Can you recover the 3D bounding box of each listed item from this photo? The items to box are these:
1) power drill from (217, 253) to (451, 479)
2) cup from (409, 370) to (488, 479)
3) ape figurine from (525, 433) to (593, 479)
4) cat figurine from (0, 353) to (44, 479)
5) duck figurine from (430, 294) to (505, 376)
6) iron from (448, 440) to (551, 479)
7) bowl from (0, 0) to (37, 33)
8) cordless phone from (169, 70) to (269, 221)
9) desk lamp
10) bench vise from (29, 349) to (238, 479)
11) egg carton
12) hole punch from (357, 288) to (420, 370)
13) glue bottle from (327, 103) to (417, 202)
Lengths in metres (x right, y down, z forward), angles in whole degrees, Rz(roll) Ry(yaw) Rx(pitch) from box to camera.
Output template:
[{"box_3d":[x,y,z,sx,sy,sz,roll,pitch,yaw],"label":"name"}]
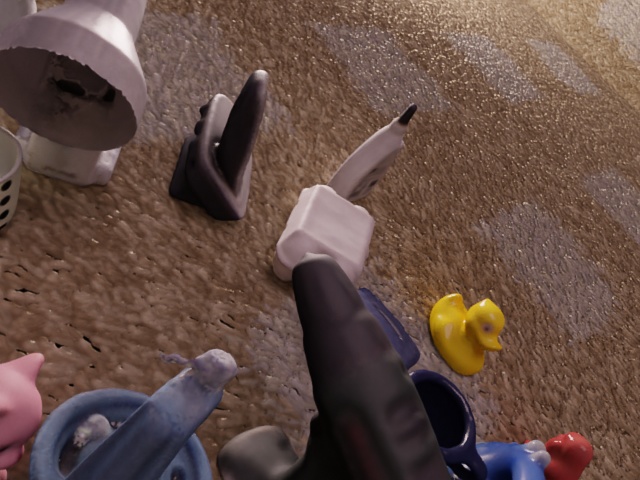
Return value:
[{"box_3d":[0.002,0.154,0.440,0.076,0.208,0.229,-14,63,-44],"label":"power drill"},{"box_3d":[0.099,0.197,0.562,0.117,0.094,0.092,49,41,11],"label":"cup"},{"box_3d":[0.269,0.248,0.648,0.078,0.092,0.076,16,46,-26],"label":"ape figurine"},{"box_3d":[-0.233,0.125,0.357,0.128,0.117,0.067,-19,66,-45],"label":"cat figurine"},{"box_3d":[0.192,0.107,0.723,0.078,0.086,0.104,8,50,-32],"label":"duck figurine"},{"box_3d":[0.154,0.252,0.518,0.118,0.141,0.259,43,40,4],"label":"iron"},{"box_3d":[-0.392,-0.237,0.597,0.168,0.074,0.167,21,44,-21],"label":"bowl"},{"box_3d":[-0.090,-0.126,0.641,0.094,0.184,0.147,19,44,-23],"label":"cordless phone"},{"box_3d":[-0.224,-0.150,0.538,0.118,0.213,0.203,20,44,-22],"label":"desk lamp"},{"box_3d":[-0.122,0.161,0.329,0.122,0.219,0.207,30,41,-11],"label":"bench vise"},{"box_3d":[0.006,0.002,0.688,0.107,0.069,0.150,31,41,-10],"label":"egg carton"},{"box_3d":[0.056,0.101,0.620,0.108,0.091,0.101,51,41,13],"label":"hole punch"},{"box_3d":[0.078,-0.118,0.772,0.078,0.173,0.037,-19,66,-45],"label":"glue bottle"}]
